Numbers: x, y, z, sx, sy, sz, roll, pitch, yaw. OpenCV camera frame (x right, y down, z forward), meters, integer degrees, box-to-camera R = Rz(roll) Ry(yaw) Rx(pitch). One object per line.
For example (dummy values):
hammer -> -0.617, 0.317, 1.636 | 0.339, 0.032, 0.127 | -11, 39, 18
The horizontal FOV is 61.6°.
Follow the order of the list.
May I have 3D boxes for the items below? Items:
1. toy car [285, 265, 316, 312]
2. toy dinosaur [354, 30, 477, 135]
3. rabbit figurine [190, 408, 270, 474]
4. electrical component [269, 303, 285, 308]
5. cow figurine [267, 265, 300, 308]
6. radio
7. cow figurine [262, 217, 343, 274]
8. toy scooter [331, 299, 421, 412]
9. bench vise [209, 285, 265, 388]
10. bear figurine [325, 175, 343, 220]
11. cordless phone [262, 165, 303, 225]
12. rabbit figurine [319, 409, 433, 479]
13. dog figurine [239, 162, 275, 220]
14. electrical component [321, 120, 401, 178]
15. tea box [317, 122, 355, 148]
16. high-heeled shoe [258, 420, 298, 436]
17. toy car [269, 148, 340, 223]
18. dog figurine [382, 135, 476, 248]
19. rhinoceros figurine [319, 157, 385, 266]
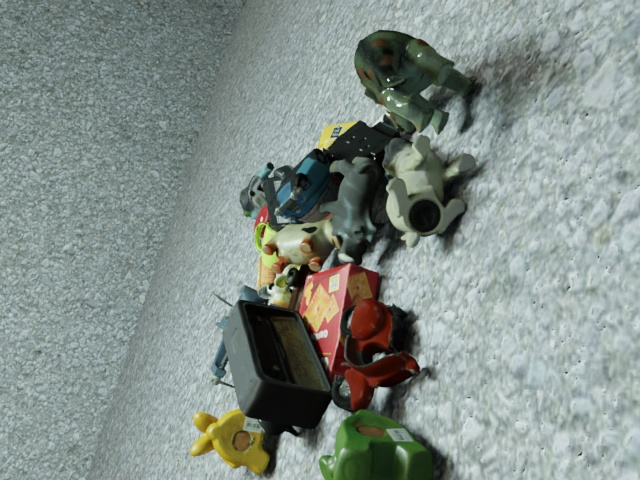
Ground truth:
toy car -> -0.037, 0.145, 1.045 | 0.053, 0.089, 0.202 | -19, 52, 60
toy dinosaur -> 0.116, -0.254, 0.816 | 0.131, 0.192, 0.404 | -61, -19, 11
rabbit figurine -> -0.177, 0.401, 1.084 | 0.173, 0.162, 0.122 | 128, 144, -70
electrical component -> -0.095, 0.172, 1.103 | 0.075, 0.048, 0.119 | -64, -23, -22
cow figurine -> -0.072, 0.080, 1.193 | 0.167, 0.068, 0.098 | -63, 19, 4
radio -> -0.075, 0.190, 0.864 | 0.073, 0.131, 0.230 | -64, 26, 16
cow figurine -> -0.002, -0.003, 1.026 | 0.195, 0.085, 0.127 | -9, 34, 36
toy scooter -> 0.090, 0.159, 0.786 | 0.135, 0.075, 0.184 | -21, 40, 37
bench vise -> -0.206, 0.227, 1.291 | 0.224, 0.129, 0.240 | 2, 66, 64
bear figurine -> 0.012, -0.098, 1.144 | 0.196, 0.132, 0.120 | -52, -45, -71
cordless phone -> -0.054, -0.116, 1.293 | 0.184, 0.089, 0.146 | -44, -52, -60
rabbit figurine -> 0.051, 0.320, 0.696 | 0.159, 0.121, 0.170 | -161, 77, -69
dog figurine -> -0.174, -0.114, 1.507 | 0.191, 0.108, 0.219 | -59, 14, -27
electrical component -> 0.085, -0.165, 1.006 | 0.134, 0.058, 0.115 | -39, 47, -13
tea box -> 0.053, -0.195, 1.160 | 0.170, 0.068, 0.098 | 16, 85, 66
high-heeled shoe -> -0.103, 0.264, 1.007 | 0.086, 0.145, 0.249 | -34, 41, 0
toy car -> -0.016, -0.085, 0.966 | 0.109, 0.103, 0.162 | -42, 15, 32
dog figurine -> 0.143, -0.080, 0.863 | 0.172, 0.121, 0.191 | -60, 12, -2
rhinoceros figurine -> 0.062, -0.048, 0.898 | 0.112, 0.073, 0.190 | 31, 124, 36
